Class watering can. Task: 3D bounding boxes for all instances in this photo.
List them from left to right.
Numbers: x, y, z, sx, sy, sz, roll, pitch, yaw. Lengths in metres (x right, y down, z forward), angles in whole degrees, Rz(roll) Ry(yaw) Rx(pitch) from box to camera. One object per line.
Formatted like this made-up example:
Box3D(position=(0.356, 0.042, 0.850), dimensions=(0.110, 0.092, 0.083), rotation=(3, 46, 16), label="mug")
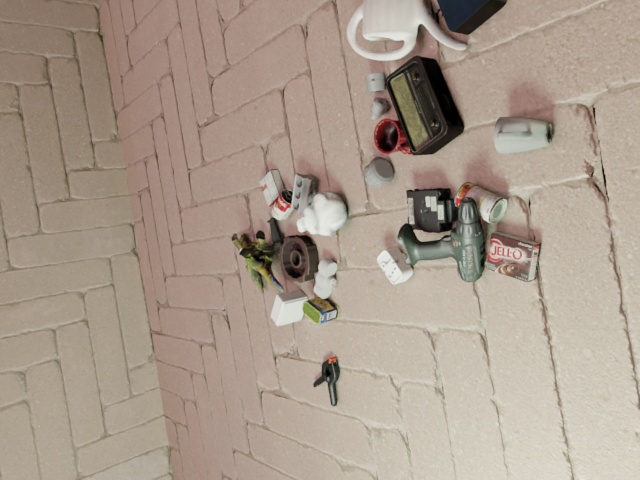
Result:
Box3D(position=(0.217, -0.574, 1.310), dimensions=(0.349, 0.105, 0.222), rotation=(12, 105, 35), label="watering can")

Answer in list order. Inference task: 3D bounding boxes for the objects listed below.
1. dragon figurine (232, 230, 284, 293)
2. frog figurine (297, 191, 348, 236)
Box3D(position=(-0.232, 0.107, 1.978), dimensions=(0.418, 0.123, 0.237), rotation=(57, 161, 34), label="dragon figurine")
Box3D(position=(0.005, -0.081, 1.603), dimensions=(0.123, 0.160, 0.136), rotation=(4, 101, 48), label="frog figurine")
